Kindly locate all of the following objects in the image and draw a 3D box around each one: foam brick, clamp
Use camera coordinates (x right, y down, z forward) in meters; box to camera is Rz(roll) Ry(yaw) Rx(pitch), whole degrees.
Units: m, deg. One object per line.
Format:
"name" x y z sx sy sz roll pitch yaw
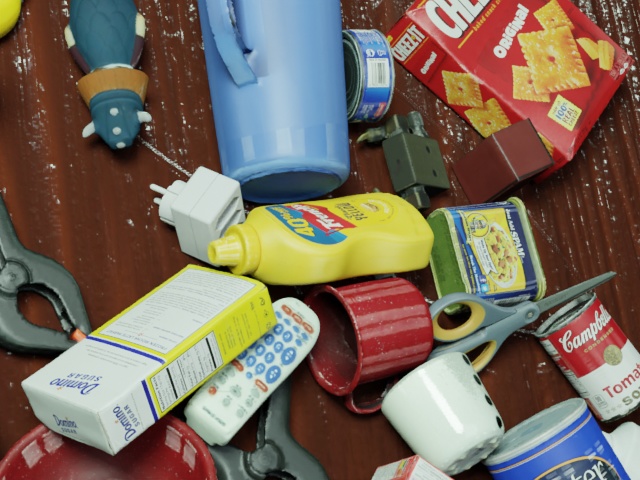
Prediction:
"foam brick" 0.173 -0.071 1.013 0.052 0.078 0.051 -25 81 -31
"clamp" -0.060 0.176 0.841 0.164 0.036 0.210 -16 74 -26
"clamp" -0.239 0.022 0.819 0.171 0.039 0.120 35 66 -15

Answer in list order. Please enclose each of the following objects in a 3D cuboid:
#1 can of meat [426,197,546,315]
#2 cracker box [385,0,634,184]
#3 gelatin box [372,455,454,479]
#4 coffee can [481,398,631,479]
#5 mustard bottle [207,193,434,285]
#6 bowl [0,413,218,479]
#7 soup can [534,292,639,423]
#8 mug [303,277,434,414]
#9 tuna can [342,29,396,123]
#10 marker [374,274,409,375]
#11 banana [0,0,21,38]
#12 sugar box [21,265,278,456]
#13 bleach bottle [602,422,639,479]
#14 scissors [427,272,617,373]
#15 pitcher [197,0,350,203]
"can of meat" 0.149 0.016 0.982 0.083 0.058 0.102 -6 74 -24
"cracker box" 0.192 -0.188 1.067 0.213 0.072 0.164 42 60 -4
"gelatin box" 0.092 0.215 0.873 0.089 0.073 0.030 35 61 -9
"coffee can" 0.216 0.220 0.908 0.102 0.103 0.140 -28 84 -29
"mustard bottle" -0.006 0.001 0.890 0.191 0.058 0.096 -7 31 -33
"bowl" -0.152 0.194 0.760 0.162 0.055 0.162 0 41 0
"soup can" 0.256 0.109 0.988 0.068 0.069 0.102 -36 89 -30
"mug" 0.041 0.088 0.896 0.081 0.093 0.117 -10 100 -31
"tuna can" 0.034 -0.149 0.975 0.033 0.086 0.086 -4 73 -24
"marker" 0.071 0.077 0.946 0.020 0.020 0.121 -9 75 -26
"banana" -0.329 -0.185 0.860 0.197 0.037 0.070 -3 54 -26
"sugar box" -0.124 0.085 0.801 0.176 0.094 0.048 -39 125 -36
"bleach bottle" 0.354 0.226 0.992 0.250 0.068 0.102 24 62 -12
"scissors" 0.171 0.055 0.945 0.201 0.016 0.096 -35 123 -7
"pitcher" -0.044 -0.162 0.918 0.149 0.145 0.243 0 74 -23
